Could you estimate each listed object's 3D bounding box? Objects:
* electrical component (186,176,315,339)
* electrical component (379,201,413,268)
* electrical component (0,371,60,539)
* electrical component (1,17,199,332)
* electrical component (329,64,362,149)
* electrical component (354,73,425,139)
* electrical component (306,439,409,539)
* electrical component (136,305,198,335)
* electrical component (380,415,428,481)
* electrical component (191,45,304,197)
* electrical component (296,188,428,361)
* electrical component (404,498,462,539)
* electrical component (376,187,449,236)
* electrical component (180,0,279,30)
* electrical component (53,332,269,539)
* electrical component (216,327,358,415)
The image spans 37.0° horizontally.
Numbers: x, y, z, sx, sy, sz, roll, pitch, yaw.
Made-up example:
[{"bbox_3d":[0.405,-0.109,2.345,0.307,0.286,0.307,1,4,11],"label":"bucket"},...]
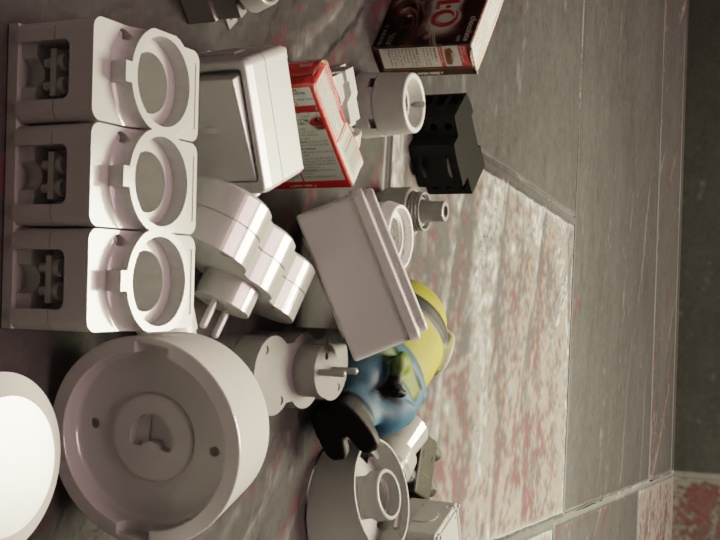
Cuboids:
[{"bbox_3d":[-0.078,0.006,0.661,0.073,0.052,0.138,-66,157,-15],"label":"electrical component"},{"bbox_3d":[0.007,-0.026,0.851,0.078,0.057,0.058,-43,130,-57],"label":"electrical component"},{"bbox_3d":[-0.173,0.083,0.468,0.080,0.051,0.080,1,90,-66],"label":"electrical component"},{"bbox_3d":[-0.127,-0.045,0.551,0.089,0.062,0.150,3,88,-65],"label":"electrical component"},{"bbox_3d":[-0.030,-0.111,0.768,0.078,0.058,0.057,-44,127,-58],"label":"electrical component"},{"bbox_3d":[0.024,-0.138,0.897,0.055,0.047,0.055,1,90,-66],"label":"electrical component"},{"bbox_3d":[-0.004,0.183,0.858,0.099,0.064,0.099,36,47,-51],"label":"electrical component"},{"bbox_3d":[-0.110,0.040,0.619,0.044,0.044,0.065,-29,112,-62],"label":"electrical component"},{"bbox_3d":[0.030,0.154,0.923,0.055,0.045,0.045,-59,142,-47],"label":"electrical component"},{"bbox_3d":[-0.078,-0.084,0.657,0.061,0.062,0.096,-41,128,-59],"label":"electrical component"},{"bbox_3d":[0.000,0.000,0.762,0.108,0.056,0.108,-109,177,-86],"label":"electrical component"},{"bbox_3d":[0.056,0.261,0.964,0.062,0.061,0.096,-38,125,-59],"label":"electrical component"},{"bbox_3d":[0.045,-0.050,0.928,0.043,0.062,0.043,1,90,-66],"label":"electrical component"},{"bbox_3d":[-0.080,-0.180,0.656,0.048,0.055,0.066,-62,144,-45],"label":"electrical component"},{"bbox_3d":[-0.100,0.084,0.568,0.060,0.108,0.108,-16,105,-71],"label":"electrical component"},{"bbox_3d":[-0.039,0.068,0.735,0.138,0.074,0.052,0,91,-65],"label":"electrical component"}]
